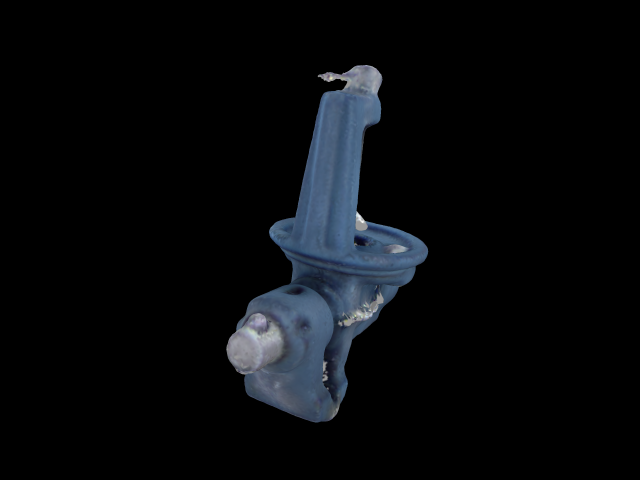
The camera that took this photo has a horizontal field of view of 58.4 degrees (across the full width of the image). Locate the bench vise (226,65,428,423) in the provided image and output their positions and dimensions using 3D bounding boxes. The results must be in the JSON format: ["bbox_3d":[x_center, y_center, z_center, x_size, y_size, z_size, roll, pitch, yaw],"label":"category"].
[{"bbox_3d":[0.015,0.002,0.398,0.121,0.220,0.207,5,29,9],"label":"bench vise"}]
